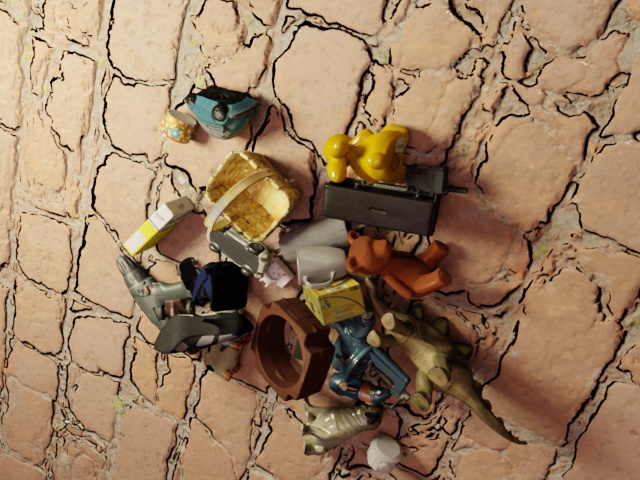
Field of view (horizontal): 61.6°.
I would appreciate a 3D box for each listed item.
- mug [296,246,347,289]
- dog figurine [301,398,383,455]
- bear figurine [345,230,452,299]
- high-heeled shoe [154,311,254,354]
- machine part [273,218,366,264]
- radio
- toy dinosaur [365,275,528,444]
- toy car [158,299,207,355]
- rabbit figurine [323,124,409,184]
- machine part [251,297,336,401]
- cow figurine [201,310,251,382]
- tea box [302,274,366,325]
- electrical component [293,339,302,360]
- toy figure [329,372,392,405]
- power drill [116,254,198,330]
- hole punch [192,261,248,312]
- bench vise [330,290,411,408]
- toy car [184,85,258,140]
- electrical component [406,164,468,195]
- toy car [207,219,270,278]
[{"bbox_3d":[0.005,0.057,1.132,0.107,0.110,0.080,-7,124,-4],"label":"mug"},{"bbox_3d":[0.056,0.460,1.306,0.191,0.121,0.172,0,140,3],"label":"dog figurine"},{"bbox_3d":[0.156,0.038,1.104,0.195,0.120,0.132,32,131,-21],"label":"bear figurine"},{"bbox_3d":[-0.281,0.227,1.294,0.249,0.145,0.086,-26,59,36],"label":"high-heeled shoe"},{"bbox_3d":[-0.002,-0.004,1.197,0.243,0.079,0.079,-18,98,23],"label":"machine part"},{"bbox_3d":[0.130,-0.073,1.099,0.230,0.131,0.073,13,109,17],"label":"radio"},{"bbox_3d":[0.249,0.255,1.106,0.105,0.198,0.471,-44,77,34],"label":"toy dinosaur"},{"bbox_3d":[-0.344,0.223,1.355,0.089,0.053,0.201,-5,134,1],"label":"toy car"},{"bbox_3d":[0.075,-0.169,1.097,0.173,0.162,0.121,20,125,32],"label":"rabbit figurine"},{"bbox_3d":[-0.065,0.249,1.246,0.201,0.087,0.201,38,120,39],"label":"machine part"},{"bbox_3d":[-0.246,0.247,1.359,0.127,0.085,0.194,22,112,7],"label":"cow figurine"},{"bbox_3d":[0.026,0.120,1.160,0.098,0.170,0.068,-15,99,-9],"label":"tea box"},{"bbox_3d":[-0.027,0.271,1.301,0.078,0.045,0.102,24,112,11],"label":"electrical component"},{"bbox_3d":[0.096,0.351,1.261,0.155,0.064,0.057,10,114,33],"label":"toy figure"},{"bbox_3d":[-0.405,0.113,1.379,0.207,0.086,0.232,-23,98,21],"label":"power drill"},{"bbox_3d":[-0.239,0.106,1.293,0.092,0.142,0.115,9,95,45],"label":"hole punch"},{"bbox_3d":[0.117,0.253,1.192,0.241,0.129,0.223,42,124,24],"label":"bench vise"},{"bbox_3d":[-0.219,-0.274,1.190,0.162,0.109,0.102,19,129,24],"label":"toy car"},{"bbox_3d":[0.236,-0.121,1.077,0.119,0.075,0.047,8,109,22],"label":"electrical component"},{"bbox_3d":[-0.192,0.018,1.264,0.202,0.056,0.073,32,115,29],"label":"toy car"}]
